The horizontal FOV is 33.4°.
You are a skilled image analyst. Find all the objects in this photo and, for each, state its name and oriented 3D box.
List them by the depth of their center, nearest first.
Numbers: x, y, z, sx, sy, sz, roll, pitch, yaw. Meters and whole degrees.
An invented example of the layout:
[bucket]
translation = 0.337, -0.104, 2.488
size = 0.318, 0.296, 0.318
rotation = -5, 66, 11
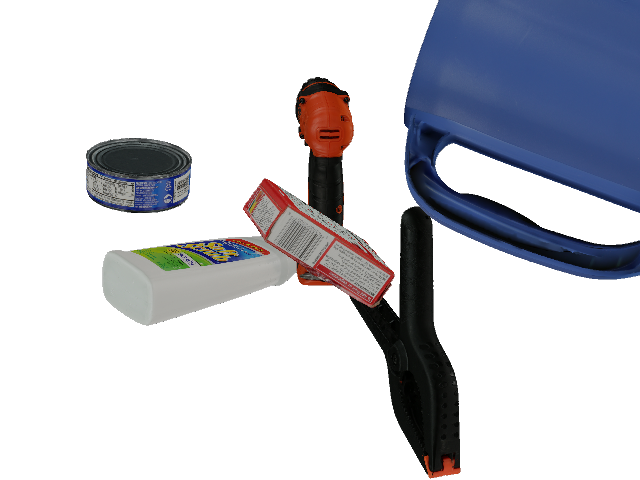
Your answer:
[pitcher]
translation = 0.167, -0.063, 0.530
size = 0.243, 0.149, 0.144
rotation = 25, 38, 10
[gelatin box]
translation = -0.002, 0.001, 0.690
size = 0.089, 0.030, 0.073
rotation = 33, 6, -22
[clamp]
translation = 0.078, 0.087, 0.878
size = 0.036, 0.210, 0.165
rotation = -6, -30, -19
[tuna can]
translation = -0.149, -0.054, 0.878
size = 0.086, 0.034, 0.086
rotation = 5, 25, -3
[power drill]
translation = 0.002, -0.062, 1.057
size = 0.057, 0.188, 0.184
rotation = -2, 19, -1
[bleach bottle]
translation = -0.120, 0.032, 1.241
size = 0.250, 0.068, 0.103
rotation = -14, 30, -41
